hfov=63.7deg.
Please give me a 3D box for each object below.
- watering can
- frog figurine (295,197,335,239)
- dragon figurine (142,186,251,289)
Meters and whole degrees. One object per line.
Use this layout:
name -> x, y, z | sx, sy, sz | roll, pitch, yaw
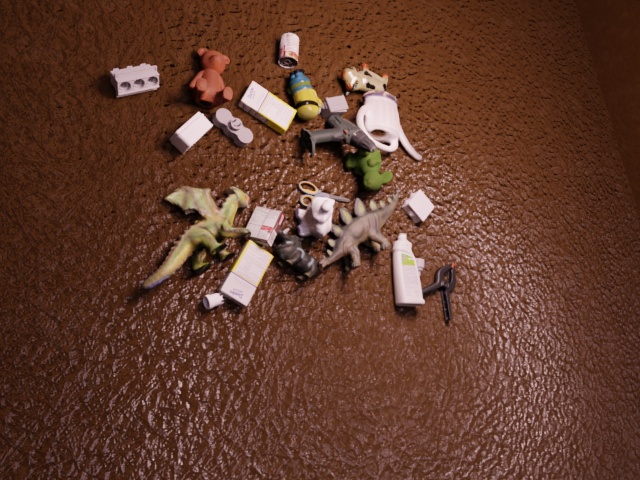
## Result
watering can -> 0.257, -0.424, 1.916 | 0.346, 0.103, 0.227 | 13, 69, -40
frog figurine -> 0.005, -0.081, 1.618 | 0.121, 0.157, 0.141 | 37, 40, -21
dragon figurine -> -0.356, -0.042, 1.466 | 0.415, 0.120, 0.245 | -25, 72, -35
